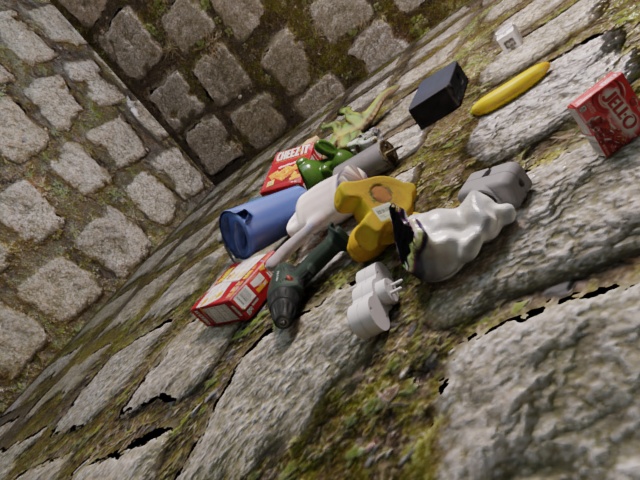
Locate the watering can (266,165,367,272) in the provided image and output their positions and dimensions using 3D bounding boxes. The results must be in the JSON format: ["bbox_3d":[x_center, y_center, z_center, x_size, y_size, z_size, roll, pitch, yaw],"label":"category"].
[{"bbox_3d":[0.004,-0.060,1.199,0.222,0.103,0.355,-29,20,31],"label":"watering can"}]

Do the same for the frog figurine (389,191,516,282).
[{"bbox_3d":[0.191,-0.006,0.730,0.160,0.122,0.137,-6,4,-10],"label":"frog figurine"}]

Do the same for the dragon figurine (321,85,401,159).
[{"bbox_3d":[0.133,-0.385,1.813,0.406,0.120,0.248,-36,34,18],"label":"dragon figurine"}]
